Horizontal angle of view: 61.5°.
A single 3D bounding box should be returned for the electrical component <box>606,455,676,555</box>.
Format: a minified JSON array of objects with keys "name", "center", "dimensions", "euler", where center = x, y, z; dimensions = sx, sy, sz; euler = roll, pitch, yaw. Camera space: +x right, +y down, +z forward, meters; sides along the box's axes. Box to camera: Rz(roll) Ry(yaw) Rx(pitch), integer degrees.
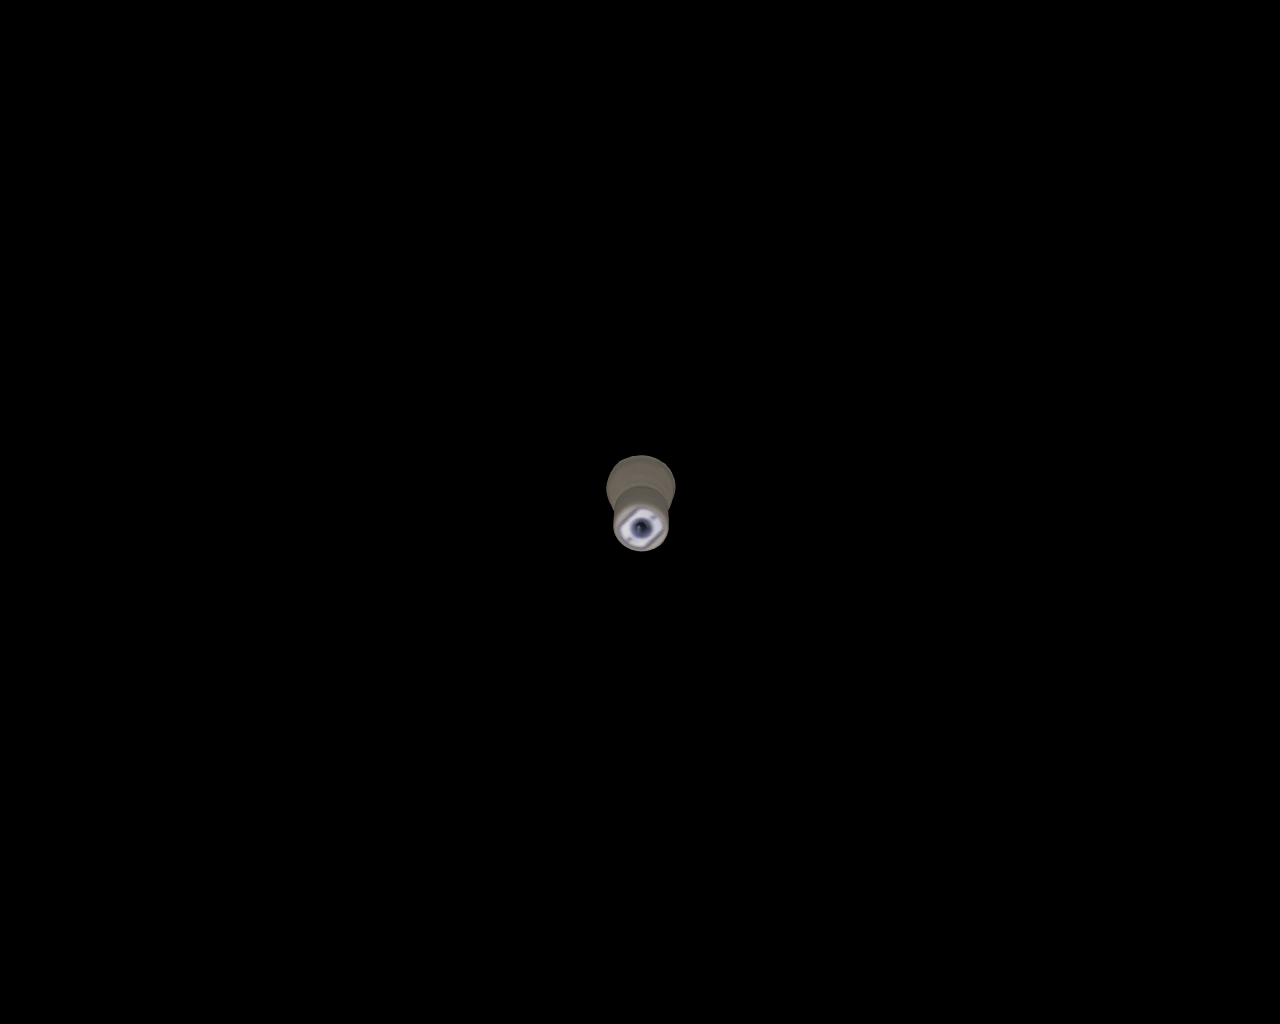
[{"name":"electrical component","center":[0.001,-0.003,0.650],"dimensions":[0.044,0.044,0.065],"euler":[0,25,0]}]
